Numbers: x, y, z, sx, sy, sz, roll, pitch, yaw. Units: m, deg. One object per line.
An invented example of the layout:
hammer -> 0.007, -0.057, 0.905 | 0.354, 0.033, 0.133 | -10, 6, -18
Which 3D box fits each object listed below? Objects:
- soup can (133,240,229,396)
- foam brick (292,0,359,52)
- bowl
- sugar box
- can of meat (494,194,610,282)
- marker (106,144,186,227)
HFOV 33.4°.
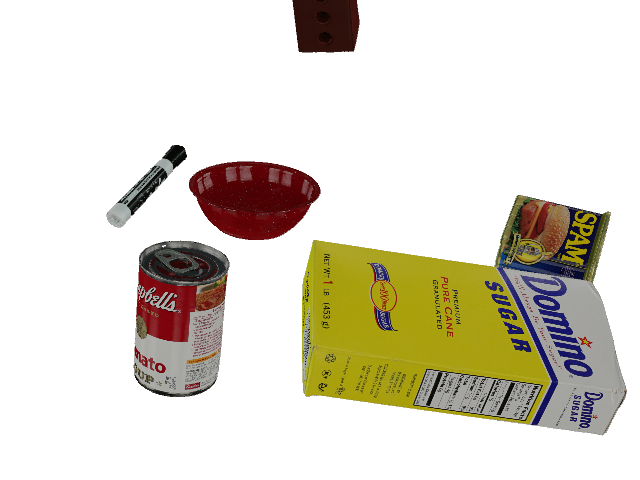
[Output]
soup can -> -0.108, 0.060, 0.820 | 0.068, 0.102, 0.068 | 6, 26, -3
foam brick -> 0.005, -0.213, 0.955 | 0.053, 0.051, 0.078 | 0, -44, 9
bowl -> -0.083, -0.044, 1.315 | 0.162, 0.055, 0.162 | 4, 25, -2
sugar box -> 0.078, 0.054, 0.613 | 0.176, 0.048, 0.093 | 6, 40, -5
can of meat -> 0.203, 0.010, 0.943 | 0.084, 0.057, 0.102 | 14, 46, 16
marker -> -0.167, -0.056, 1.039 | 0.020, 0.020, 0.121 | 0, 38, 34
